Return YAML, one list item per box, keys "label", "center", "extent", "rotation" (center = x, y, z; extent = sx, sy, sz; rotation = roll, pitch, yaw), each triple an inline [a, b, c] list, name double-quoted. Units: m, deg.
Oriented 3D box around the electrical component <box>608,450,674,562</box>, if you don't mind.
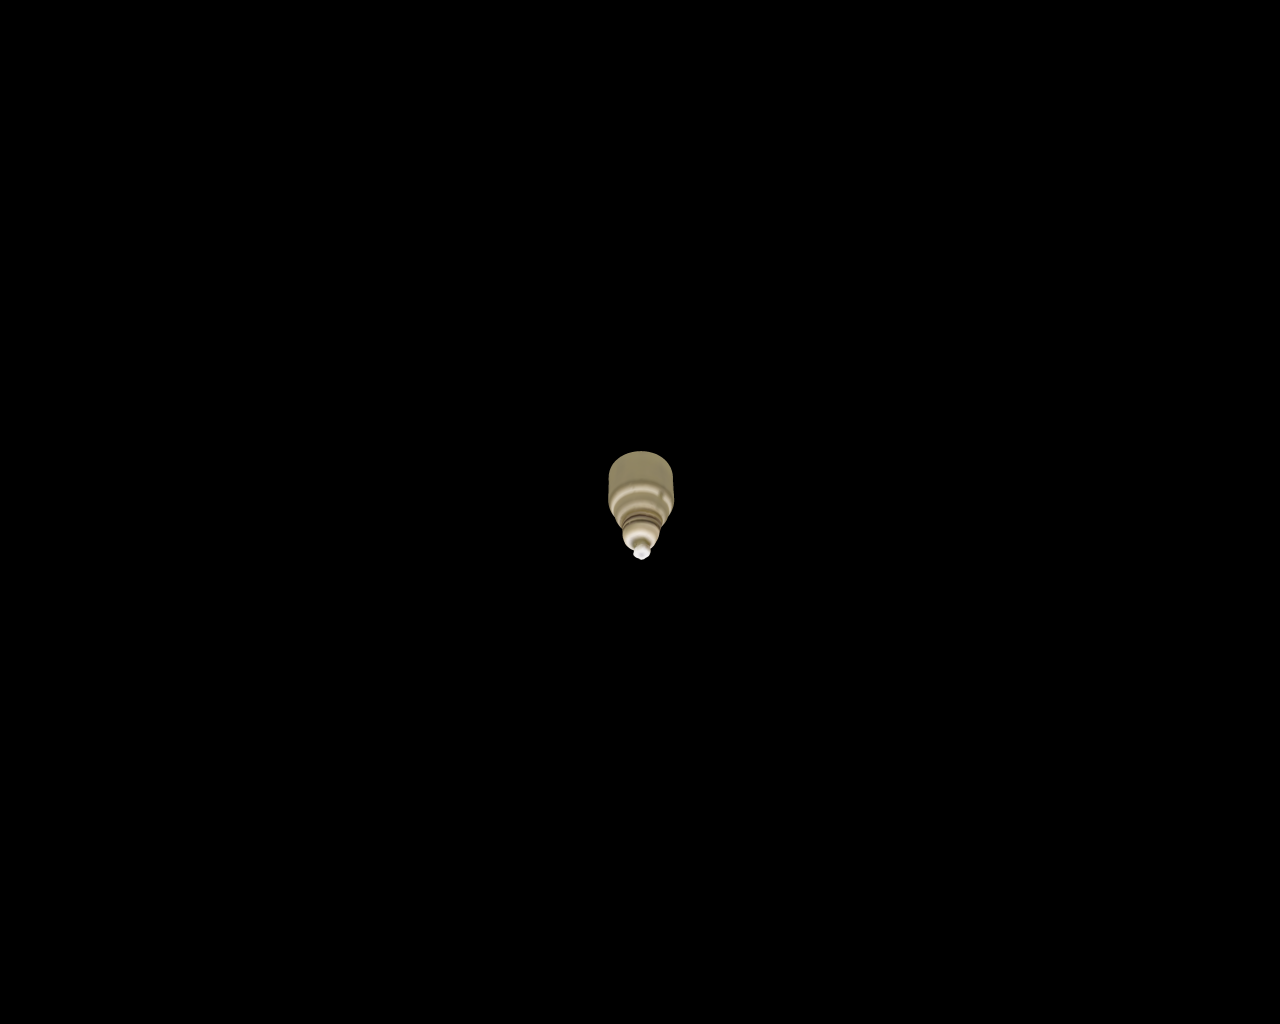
- label: "electrical component"
  center: [0.001, -0.003, 0.650]
  extent: [0.040, 0.040, 0.078]
  rotation: [0, 44, 0]
